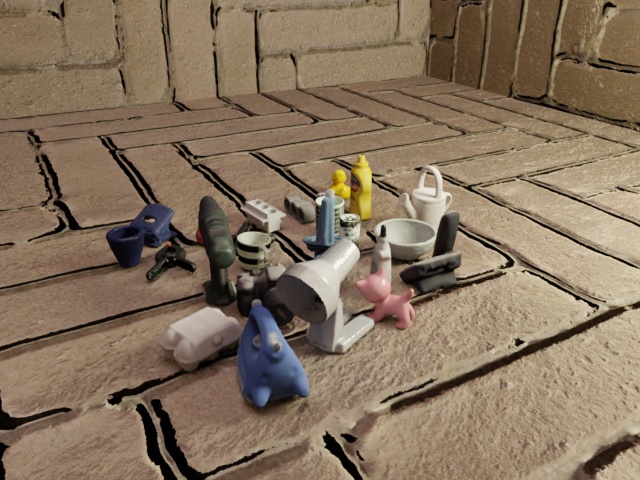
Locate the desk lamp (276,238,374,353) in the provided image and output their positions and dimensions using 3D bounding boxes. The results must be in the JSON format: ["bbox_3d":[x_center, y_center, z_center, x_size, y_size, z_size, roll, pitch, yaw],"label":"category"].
[{"bbox_3d":[0.015,0.114,1.136,0.117,0.214,0.204,18,31,32],"label":"desk lamp"}]

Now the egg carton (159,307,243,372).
[{"bbox_3d":[-0.232,0.194,1.131,0.107,0.069,0.151,22,33,36],"label":"egg carton"}]

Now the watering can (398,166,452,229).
[{"bbox_3d":[0.302,-0.113,1.628,0.100,0.194,0.173,21,33,35],"label":"watering can"}]

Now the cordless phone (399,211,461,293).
[{"bbox_3d":[0.269,0.021,1.364,0.148,0.185,0.093,-16,31,-30],"label":"cordless phone"}]

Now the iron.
[{"bbox_3d":[-0.103,0.187,1.066,0.119,0.141,0.257,-8,28,-17],"label":"iron"}]

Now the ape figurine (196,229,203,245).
[{"bbox_3d":[-0.303,-0.034,1.567,0.076,0.092,0.077,-2,26,-5],"label":"ape figurine"}]

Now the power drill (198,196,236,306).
[{"bbox_3d":[-0.237,0.031,1.306,0.076,0.208,0.229,-8,28,-17],"label":"power drill"}]

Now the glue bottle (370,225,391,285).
[{"bbox_3d":[0.143,0.045,1.327,0.037,0.173,0.078,-5,27,-11],"label":"glue bottle"}]

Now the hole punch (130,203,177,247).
[{"bbox_3d":[-0.461,-0.042,1.582,0.108,0.091,0.101,14,29,25],"label":"hole punch"}]

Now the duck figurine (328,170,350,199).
[{"bbox_3d":[0.065,-0.189,1.899,0.078,0.086,0.104,-9,28,-18],"label":"duck figurine"}]

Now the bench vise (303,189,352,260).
[{"bbox_3d":[0.024,0.004,1.353,0.121,0.220,0.207,-3,26,-8],"label":"bench vise"}]

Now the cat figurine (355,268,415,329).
[{"bbox_3d":[0.142,0.119,1.238,0.127,0.118,0.067,10,28,18],"label":"cat figurine"}]

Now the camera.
[{"bbox_3d":[-0.109,0.119,1.250,0.143,0.101,0.136,-4,27,-10],"label":"camera"}]

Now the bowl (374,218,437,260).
[{"bbox_3d":[0.224,0.007,1.517,0.167,0.075,0.167,1,26,0],"label":"bowl"}]

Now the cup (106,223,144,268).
[{"bbox_3d":[-0.484,0.015,1.460,0.091,0.095,0.118,6,27,11],"label":"cup"}]
